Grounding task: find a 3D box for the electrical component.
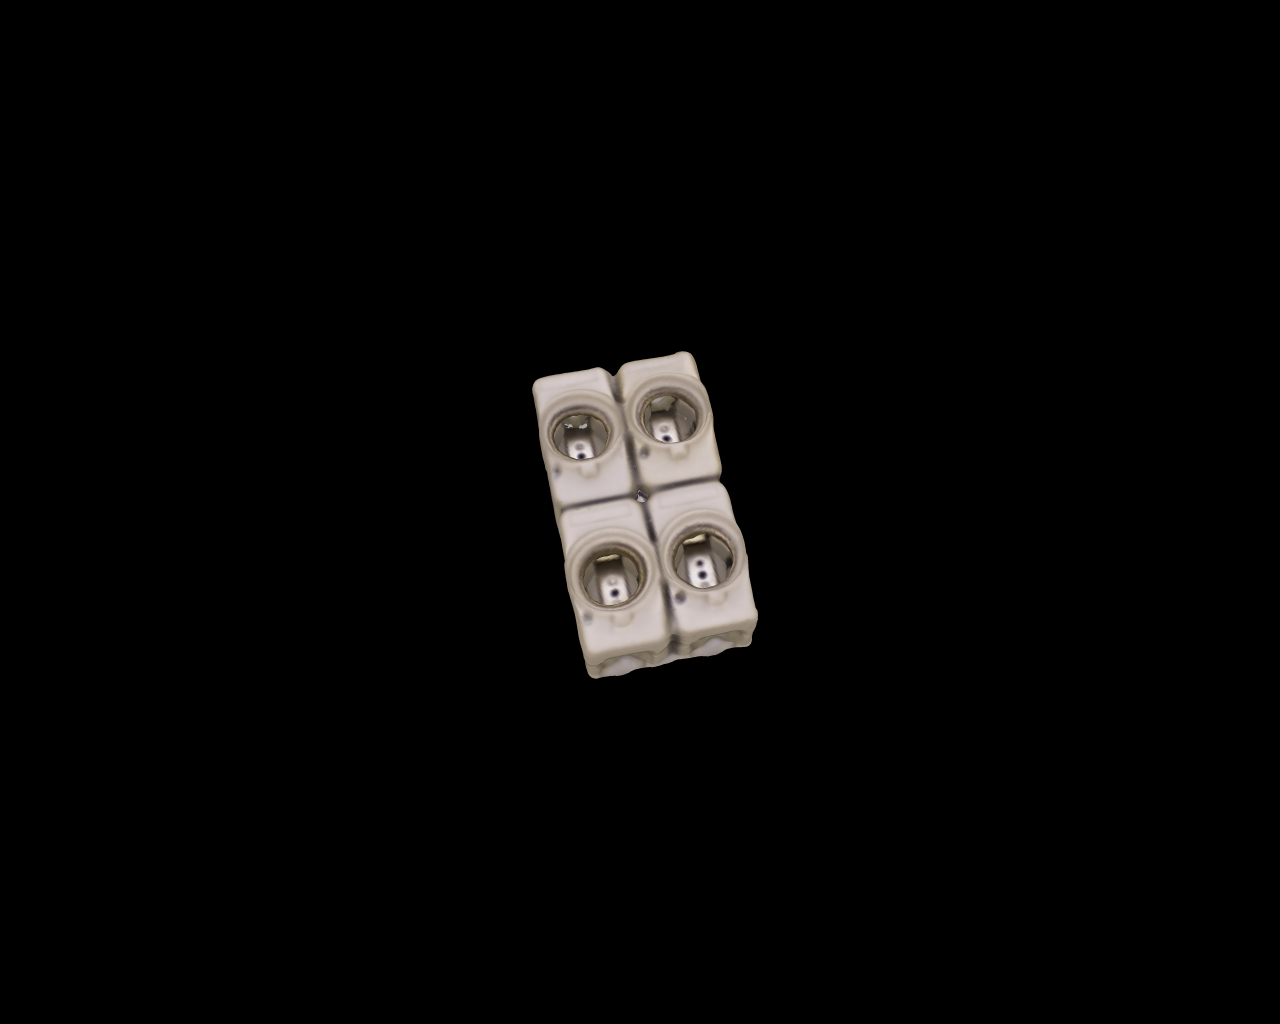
[{"bbox_3d":[0.001,-0.003,0.650,0.105,0.186,0.060,-11,-24,-5],"label":"electrical component"}]
